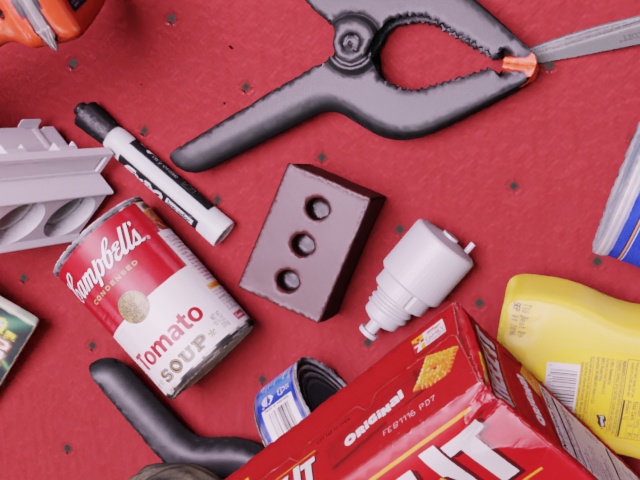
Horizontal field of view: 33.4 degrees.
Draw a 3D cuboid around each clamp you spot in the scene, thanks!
[{"bbox_3d":[-0.078,0.139,0.642,0.171,0.039,0.120,9,105,7],"label":"clamp"},{"bbox_3d":[0.016,-0.118,0.599,0.210,0.036,0.164,2,93,14],"label":"clamp"}]

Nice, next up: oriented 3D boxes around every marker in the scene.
[{"bbox_3d":[-0.102,-0.042,0.643,0.121,0.020,0.020,41,102,7],"label":"marker"}]

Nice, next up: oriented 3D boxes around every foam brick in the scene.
[{"bbox_3d":[-0.004,0.001,0.606,0.053,0.051,0.078,24,100,11],"label":"foam brick"}]

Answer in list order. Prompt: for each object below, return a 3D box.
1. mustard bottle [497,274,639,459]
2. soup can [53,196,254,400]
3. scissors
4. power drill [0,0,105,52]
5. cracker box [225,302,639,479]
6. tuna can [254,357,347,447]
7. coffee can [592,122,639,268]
[{"bbox_3d":[0.188,0.077,0.561,0.192,0.058,0.096,8,112,12],"label":"mustard bottle"},{"bbox_3d":[-0.096,0.034,0.623,0.068,0.068,0.102,-44,85,13],"label":"soup can"},{"bbox_3d":[0.216,-0.104,0.559,0.202,0.016,0.096,-25,110,30],"label":"scissors"},{"bbox_3d":[-0.207,-0.100,0.561,0.188,0.184,0.057,-27,113,9],"label":"power drill"},{"bbox_3d":[0.078,0.158,0.540,0.164,0.072,0.213,-40,116,16],"label":"cracker box"},{"bbox_3d":[0.002,0.110,0.596,0.034,0.086,0.086,-38,85,14],"label":"tuna can"},{"bbox_3d":[0.220,-0.016,0.524,0.140,0.102,0.103,22,99,11],"label":"coffee can"}]
